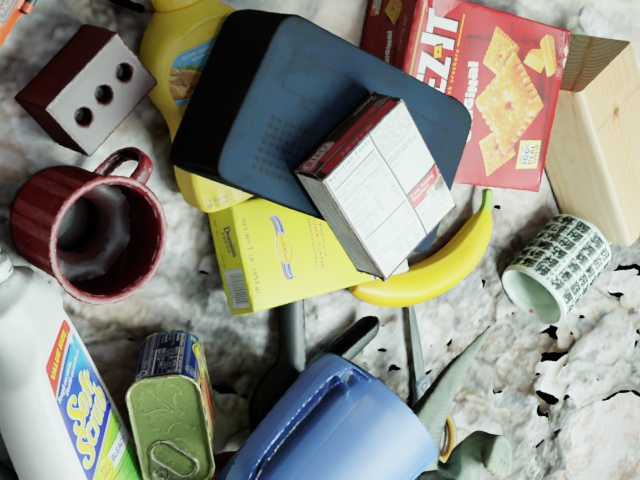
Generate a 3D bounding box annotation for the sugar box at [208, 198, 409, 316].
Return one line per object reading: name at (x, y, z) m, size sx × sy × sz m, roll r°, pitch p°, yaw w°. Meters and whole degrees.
sugar box at (-0.006, 0.001, 0.923) m, size 0.175 × 0.048 × 0.093 m, roll -14°, pitch 93°, yaw -35°

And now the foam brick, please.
foam brick at (-0.166, -0.107, 0.763) m, size 0.078 × 0.051 × 0.053 m, roll -52°, pitch 130°, yaw -16°

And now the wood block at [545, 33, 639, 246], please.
wood block at (0.293, -0.105, 1.131) m, size 0.090 × 0.090 × 0.206 m, roll -43°, pitch 127°, yaw -21°

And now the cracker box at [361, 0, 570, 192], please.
cracker box at (0.132, -0.136, 0.996) m, size 0.213 × 0.072 × 0.164 m, roll 4°, pitch 100°, yaw -40°

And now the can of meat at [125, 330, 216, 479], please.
can of meat at (-0.116, 0.133, 0.849) m, size 0.057 × 0.084 × 0.102 m, roll -8°, pitch 113°, yaw 0°

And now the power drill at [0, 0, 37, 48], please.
power drill at (-0.245, -0.213, 0.660) m, size 0.187 × 0.057 × 0.184 m, roll 33°, pitch 81°, yaw -41°

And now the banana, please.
banana at (0.108, 0.023, 1.051) m, size 0.197 × 0.037 × 0.069 m, roll -34°, pitch 106°, yaw -30°

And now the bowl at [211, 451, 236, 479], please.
bowl at (-0.105, 0.252, 0.918) m, size 0.161 × 0.055 × 0.162 m, roll -11°, pitch 107°, yaw -40°

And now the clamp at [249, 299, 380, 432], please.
clamp at (-0.022, 0.118, 0.965) m, size 0.120 × 0.039 × 0.171 m, roll 37°, pitch 75°, yaw -30°

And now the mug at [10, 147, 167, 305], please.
mug at (-0.164, -0.018, 0.771) m, size 0.093 × 0.082 × 0.117 m, roll 39°, pitch 77°, yaw -41°

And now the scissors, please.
scissors at (0.092, 0.166, 1.091) m, size 0.096 × 0.016 × 0.201 m, roll -40°, pitch 125°, yaw -25°

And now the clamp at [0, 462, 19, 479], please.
clamp at (-0.275, 0.148, 0.758) m, size 0.164 × 0.036 × 0.210 m, roll -15°, pitch 116°, yaw -39°

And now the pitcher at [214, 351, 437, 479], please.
pitcher at (-0.031, 0.210, 0.851) m, size 0.149 × 0.145 × 0.242 m, roll 48°, pitch 68°, yaw -10°

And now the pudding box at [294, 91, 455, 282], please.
pudding box at (0.043, -0.039, 0.792) m, size 0.090 × 0.039 × 0.113 m, roll -45°, pitch 126°, yaw -17°

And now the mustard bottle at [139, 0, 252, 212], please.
mustard bottle at (-0.087, -0.124, 0.821) m, size 0.096 × 0.058 × 0.191 m, roll -31°, pitch 122°, yaw -25°

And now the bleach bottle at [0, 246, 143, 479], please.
bleach bottle at (-0.200, 0.120, 0.781) m, size 0.102 × 0.068 × 0.251 m, roll -66°, pitch 144°, yaw -55°
